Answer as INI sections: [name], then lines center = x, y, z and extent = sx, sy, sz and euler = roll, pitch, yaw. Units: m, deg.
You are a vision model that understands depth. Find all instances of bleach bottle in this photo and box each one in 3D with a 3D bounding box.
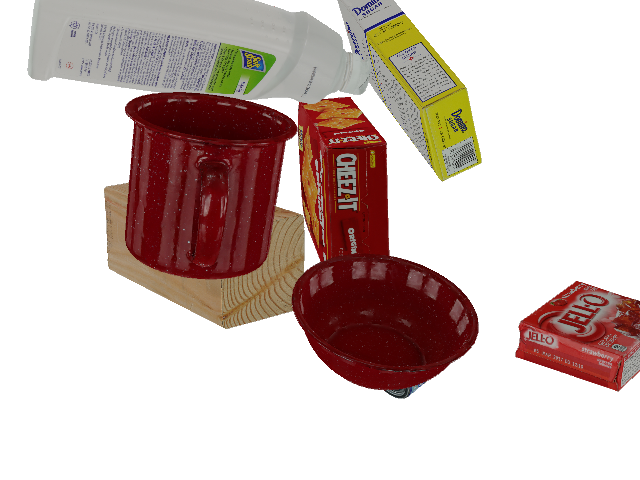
[bleach bottle]
center = -0.087, -0.145, 0.806
extent = 0.250, 0.068, 0.103
euler = 10, -30, -13

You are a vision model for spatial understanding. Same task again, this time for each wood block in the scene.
[wood block]
center = -0.113, 0.004, 1.002
extent = 0.090, 0.090, 0.206
euler = -13, 21, -37

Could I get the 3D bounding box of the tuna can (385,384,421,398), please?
[tuna can]
center = 0.086, 0.146, 1.272
extent = 0.033, 0.086, 0.086
euler = -36, 17, -26

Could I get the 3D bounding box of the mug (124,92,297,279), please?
[mug]
center = -0.062, -0.026, 0.578
extent = 0.093, 0.081, 0.117
euler = 4, 22, -14

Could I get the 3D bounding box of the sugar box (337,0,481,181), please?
[sugar box]
center = 0.075, -0.141, 0.914
extent = 0.048, 0.176, 0.093
euler = -25, -40, -3

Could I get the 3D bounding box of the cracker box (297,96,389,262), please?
[cracker box]
center = 0.023, -0.054, 1.171
extent = 0.072, 0.164, 0.214
euler = -6, 21, -6

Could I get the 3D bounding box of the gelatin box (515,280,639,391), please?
[gelatin box]
center = 0.184, 0.061, 0.712
extent = 0.073, 0.030, 0.089
euler = 18, 27, 34

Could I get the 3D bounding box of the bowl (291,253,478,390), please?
[bowl]
center = 0.052, 0.079, 0.921
extent = 0.162, 0.055, 0.162
euler = 6, 33, -4
